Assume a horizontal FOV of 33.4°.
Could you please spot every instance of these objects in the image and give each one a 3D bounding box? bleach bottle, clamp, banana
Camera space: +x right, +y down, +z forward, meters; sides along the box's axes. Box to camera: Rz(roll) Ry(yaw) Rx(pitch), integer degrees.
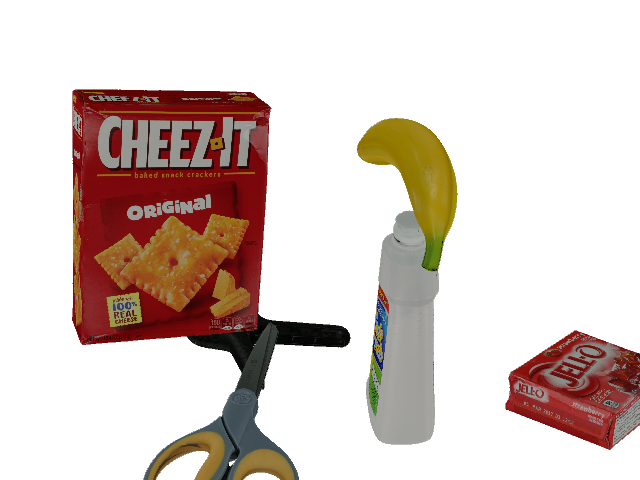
[{"bbox_3d":[0.081,0.077,1.028,0.068,0.251,0.102,-2,36,-2],"label":"bleach bottle"},{"bbox_3d":[-0.093,0.112,1.237,0.210,0.036,0.164,14,22,29],"label":"clamp"},{"bbox_3d":[0.064,-0.055,0.799,0.037,0.070,0.198,24,22,-22],"label":"banana"}]

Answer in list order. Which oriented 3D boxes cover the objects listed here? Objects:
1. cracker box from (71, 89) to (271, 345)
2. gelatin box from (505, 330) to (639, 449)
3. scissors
[{"bbox_3d":[-0.133,-0.021,0.940,0.164,0.214,0.072,-2,19,-20],"label":"cracker box"},{"bbox_3d":[0.172,0.093,0.681,0.073,0.030,0.089,19,26,37],"label":"gelatin box"},{"bbox_3d":[-0.034,0.111,0.650,0.096,0.016,0.201,15,31,20],"label":"scissors"}]
